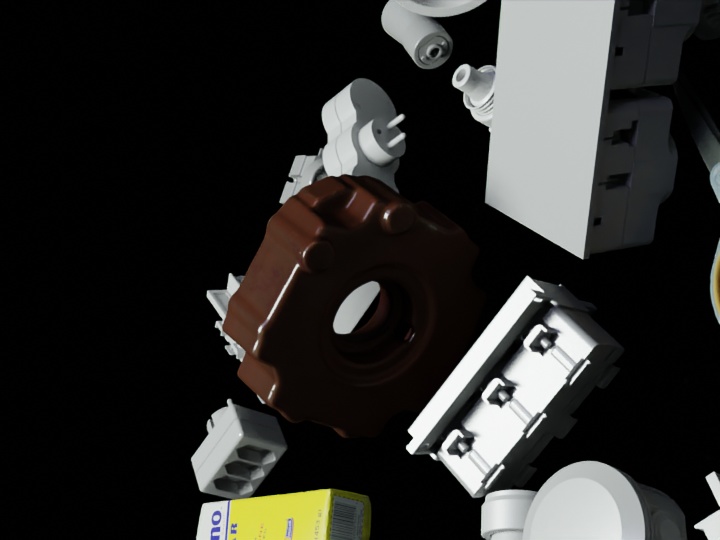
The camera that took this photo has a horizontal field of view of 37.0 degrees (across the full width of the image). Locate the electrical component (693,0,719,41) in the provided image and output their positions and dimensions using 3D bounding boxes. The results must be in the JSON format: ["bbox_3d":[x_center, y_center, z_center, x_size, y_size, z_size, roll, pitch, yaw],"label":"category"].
[{"bbox_3d":[0.209,-0.181,0.634,0.061,0.062,0.096,-7,65,52],"label":"electrical component"}]

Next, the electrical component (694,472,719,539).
[{"bbox_3d":[0.197,0.125,0.490,0.064,0.042,0.081,-44,41,28],"label":"electrical component"}]

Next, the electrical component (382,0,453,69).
[{"bbox_3d":[0.049,-0.194,0.882,0.044,0.044,0.065,-51,42,23],"label":"electrical component"}]

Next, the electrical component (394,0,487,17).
[{"bbox_3d":[0.064,-0.262,0.846,0.108,0.108,0.060,-44,34,30],"label":"electrical component"}]

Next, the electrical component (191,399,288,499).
[{"bbox_3d":[-0.105,0.139,0.892,0.065,0.047,0.076,-54,36,19],"label":"electrical component"}]

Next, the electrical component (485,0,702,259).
[{"bbox_3d":[0.135,-0.115,0.635,0.105,0.060,0.186,40,133,55],"label":"electrical component"}]

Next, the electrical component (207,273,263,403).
[{"bbox_3d":[-0.070,0.056,0.877,0.121,0.079,0.063,45,130,54],"label":"electrical component"}]

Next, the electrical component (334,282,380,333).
[{"bbox_3d":[0.000,0.000,0.794,0.099,0.064,0.099,-42,3,2],"label":"electrical component"}]

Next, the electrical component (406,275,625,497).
[{"bbox_3d":[0.094,0.072,0.637,0.063,0.079,0.121,47,111,33],"label":"electrical component"}]

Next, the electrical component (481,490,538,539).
[{"bbox_3d":[0.091,0.158,0.614,0.045,0.045,0.055,-25,52,45],"label":"electrical component"}]

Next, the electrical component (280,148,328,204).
[{"bbox_3d":[-0.035,-0.072,0.922,0.055,0.048,0.066,8,77,63],"label":"electrical component"}]

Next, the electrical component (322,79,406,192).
[{"bbox_3d":[0.012,-0.098,0.866,0.074,0.052,0.138,-32,47,40],"label":"electrical component"}]

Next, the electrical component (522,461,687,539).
[{"bbox_3d":[0.129,0.144,0.564,0.080,0.051,0.080,-31,48,41],"label":"electrical component"}]

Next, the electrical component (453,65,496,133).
[{"bbox_3d":[0.093,-0.124,0.760,0.048,0.062,0.048,-31,48,42],"label":"electrical component"}]
